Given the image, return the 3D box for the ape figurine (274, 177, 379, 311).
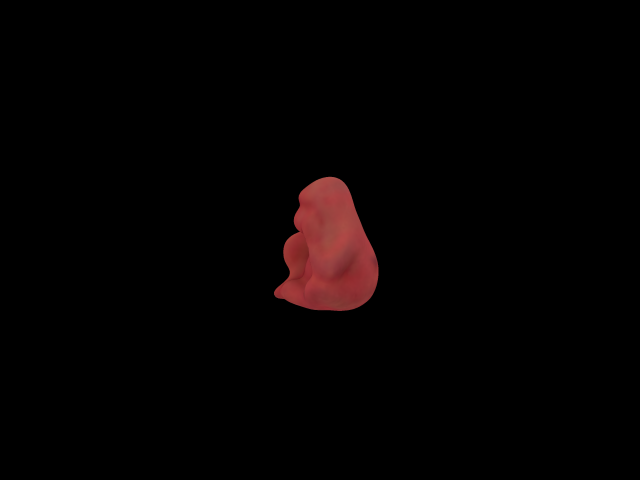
[{"bbox_3d":[0.004,0.001,0.400,0.076,0.092,0.078,0,15,0],"label":"ape figurine"}]
